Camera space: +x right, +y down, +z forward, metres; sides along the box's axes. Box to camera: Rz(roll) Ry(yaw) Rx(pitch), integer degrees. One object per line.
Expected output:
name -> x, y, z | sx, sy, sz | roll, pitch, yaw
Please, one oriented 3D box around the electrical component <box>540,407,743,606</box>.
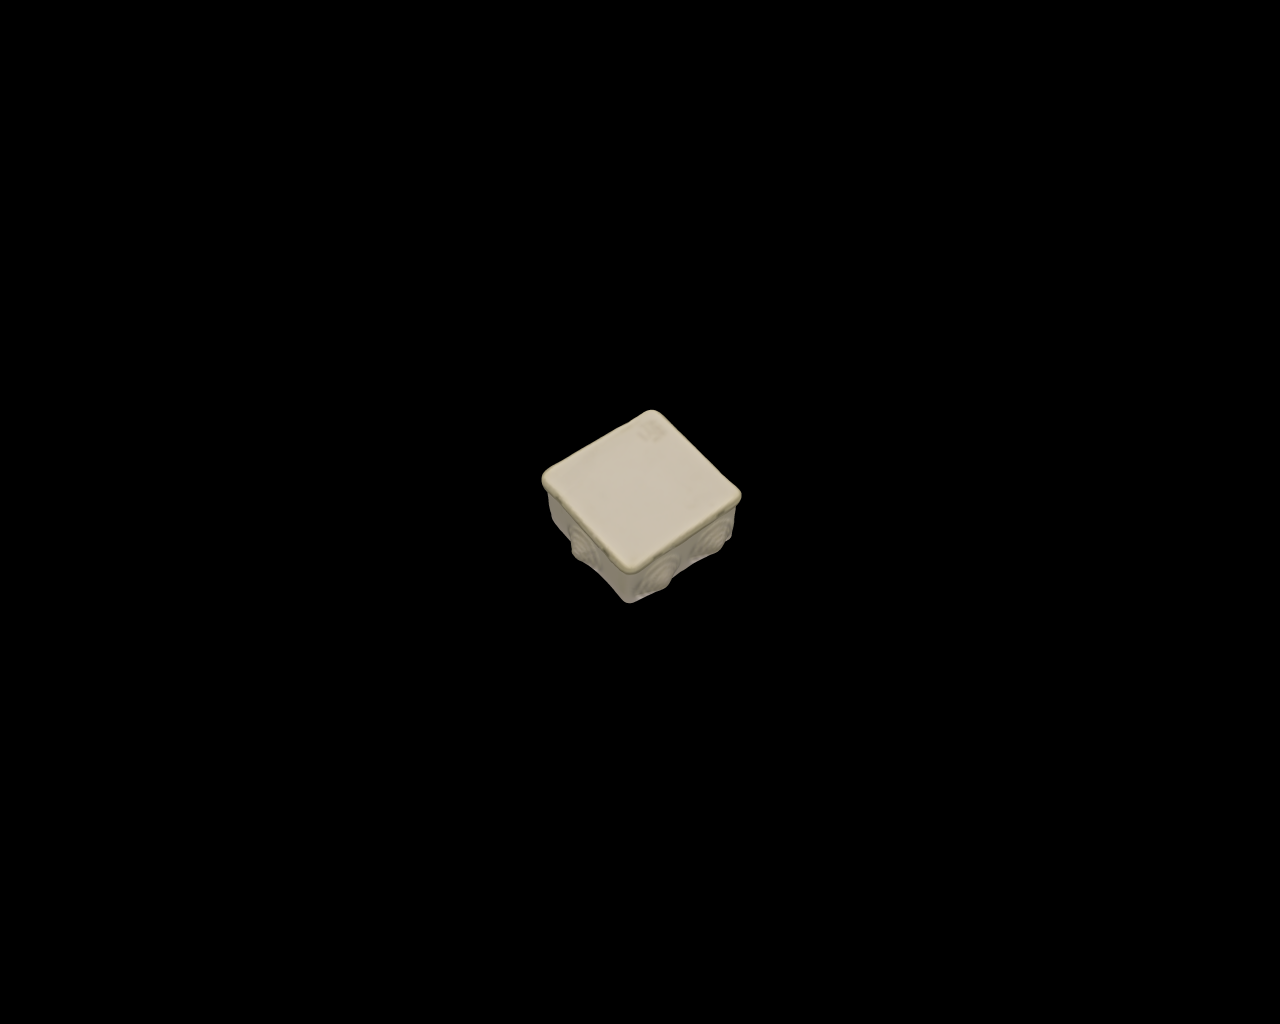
electrical component -> 0.001, -0.003, 0.650 | 0.100, 0.100, 0.048 | -33, -29, -21
